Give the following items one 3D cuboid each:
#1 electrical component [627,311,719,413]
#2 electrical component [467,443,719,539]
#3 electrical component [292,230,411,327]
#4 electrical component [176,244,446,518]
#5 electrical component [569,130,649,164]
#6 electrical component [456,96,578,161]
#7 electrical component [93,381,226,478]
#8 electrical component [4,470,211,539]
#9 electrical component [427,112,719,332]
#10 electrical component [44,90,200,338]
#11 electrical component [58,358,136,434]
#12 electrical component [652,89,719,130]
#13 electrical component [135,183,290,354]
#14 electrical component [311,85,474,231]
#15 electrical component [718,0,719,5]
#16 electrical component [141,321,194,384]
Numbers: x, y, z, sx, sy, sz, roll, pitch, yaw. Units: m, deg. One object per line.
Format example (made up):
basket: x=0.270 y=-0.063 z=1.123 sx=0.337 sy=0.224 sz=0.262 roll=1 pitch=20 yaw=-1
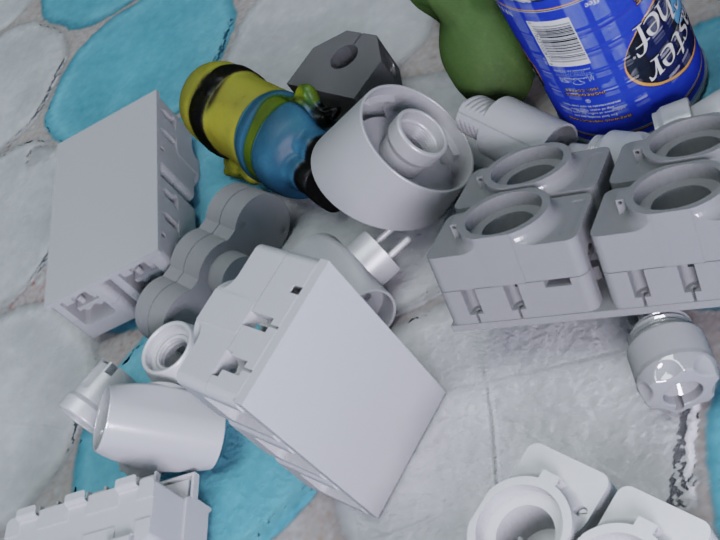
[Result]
electrical component: x=0.165 y=0.042 z=0.578 sx=0.043 sy=0.043 sz=0.062 roll=-24 pitch=45 yaw=17
electrical component: x=0.083 y=0.186 z=0.510 sx=0.105 sy=0.060 sz=0.186 roll=21 pitch=71 yaw=43
electrical component: x=0.000 y=0.000 z=0.724 sx=0.079 sy=0.043 sz=0.077 roll=-42 pitch=44 yaw=-1
electrical component: x=-0.026 y=0.065 z=0.614 sx=0.062 sy=0.150 sz=0.089 roll=15 pitch=67 yaw=40
electrical component: x=0.159 y=-0.071 z=0.677 sx=0.061 sy=0.035 sz=0.035 roll=15 pitch=66 yaw=44
electrical component: x=0.100 y=-0.092 z=0.718 sx=0.081 sy=0.043 sz=0.043 roll=33 pitch=79 yaw=35
electrical component: x=-0.139 y=0.114 z=0.715 sx=0.079 sy=0.077 sz=0.044 roll=123 pitch=151 yaw=-41
electrical component: x=-0.164 y=0.175 z=0.686 sx=0.121 sy=0.063 sz=0.078 roll=-20 pitch=48 yaw=21
electrical component: x=0.142 y=-0.028 z=0.610 sx=0.186 sy=0.060 sz=0.105 roll=-8 pitch=31 yaw=30
electrical component: x=-0.190 y=-0.046 z=0.877 sx=0.105 sy=0.060 sz=0.186 roll=-25 pitch=46 yaw=16
electrical component: x=-0.190 y=0.093 z=0.786 sx=0.040 sy=0.040 sz=0.046 roll=17 pitch=62 yaw=42
electrical component: x=0.209 y=-0.085 z=0.645 sx=0.055 sy=0.045 sz=0.045 roll=-19 pitch=48 yaw=22
electrical component: x=-0.096 y=0.003 z=0.781 sx=0.074 sy=0.052 sz=0.138 roll=22 pitch=71 yaw=43
electrical component: x=0.025 y=-0.075 z=0.730 sx=0.064 sy=0.099 sz=0.099 roll=-46 pitch=32 yaw=44
electrical component: x=0.245 y=-0.149 z=0.625 sx=0.056 sy=0.108 sz=0.108 roll=-21 pitch=48 yaw=24
electrical component: x=-0.118 y=0.066 z=0.744 sx=0.066 sy=0.055 sz=0.048 roll=-34 pitch=44 yaw=7
